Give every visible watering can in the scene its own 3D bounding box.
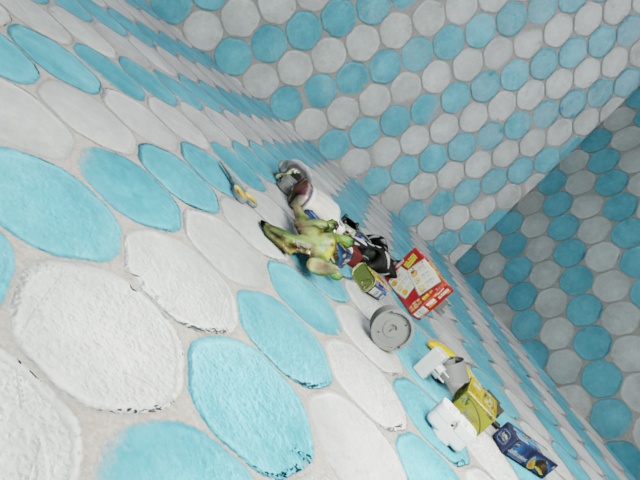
[{"bbox_3d":[0.005,-0.086,1.702,0.222,0.103,0.354,37,14,-25],"label":"watering can"}]

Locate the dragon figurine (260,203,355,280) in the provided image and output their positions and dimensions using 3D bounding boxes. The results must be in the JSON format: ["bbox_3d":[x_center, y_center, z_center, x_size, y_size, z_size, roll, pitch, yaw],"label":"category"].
[{"bbox_3d":[-0.052,-0.017,1.368,0.241,0.121,0.417,19,18,-43],"label":"dragon figurine"}]

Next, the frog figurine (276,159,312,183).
[{"bbox_3d":[-0.092,-0.253,1.918,0.137,0.120,0.163,22,28,-8],"label":"frog figurine"}]
